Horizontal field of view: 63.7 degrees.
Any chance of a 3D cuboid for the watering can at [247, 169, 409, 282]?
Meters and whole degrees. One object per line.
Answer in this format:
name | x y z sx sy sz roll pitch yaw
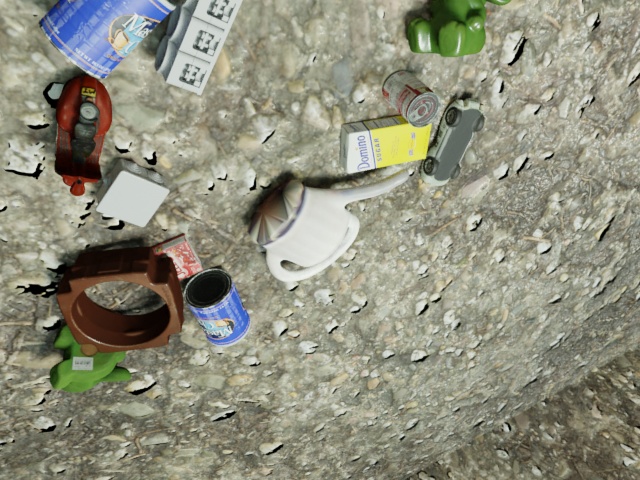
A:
watering can | 0.003 -0.052 1.028 0.222 0.106 0.344 29 111 -40
